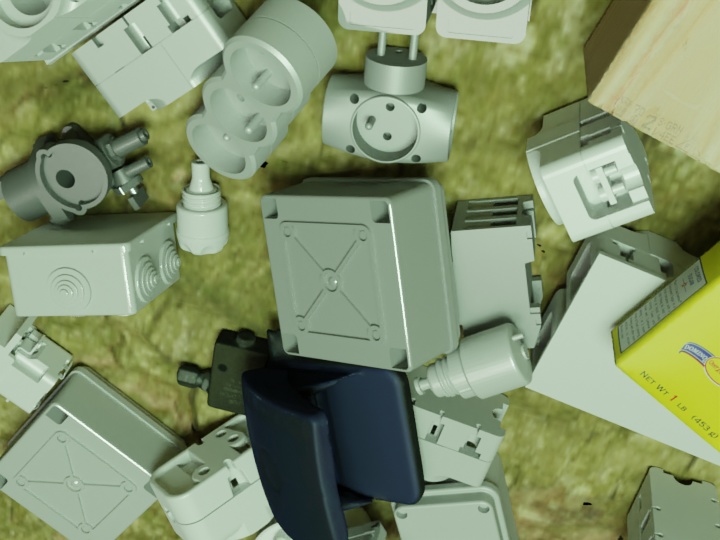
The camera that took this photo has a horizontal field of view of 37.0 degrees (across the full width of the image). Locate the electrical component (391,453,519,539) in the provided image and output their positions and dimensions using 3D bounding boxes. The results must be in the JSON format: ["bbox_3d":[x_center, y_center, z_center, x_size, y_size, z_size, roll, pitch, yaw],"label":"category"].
[{"bbox_3d":[0.073,0.194,0.790,0.078,0.057,0.113,-8,117,15],"label":"electrical component"}]

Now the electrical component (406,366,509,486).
[{"bbox_3d":[0.051,0.108,0.751,0.089,0.050,0.055,20,120,1],"label":"electrical component"}]

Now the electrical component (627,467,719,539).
[{"bbox_3d":[0.215,0.190,0.740,0.050,0.089,0.055,16,120,2],"label":"electrical component"}]

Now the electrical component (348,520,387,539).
[{"bbox_3d":[0.006,0.214,0.757,0.081,0.042,0.063,-20,111,23],"label":"electrical component"}]

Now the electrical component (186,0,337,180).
[{"bbox_3d":[-0.052,-0.114,0.636,0.052,0.073,0.138,38,150,-5],"label":"electrical component"}]

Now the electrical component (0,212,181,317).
[{"bbox_3d":[-0.174,-0.004,0.708,0.100,0.099,0.048,-1,106,12],"label":"electrical component"}]

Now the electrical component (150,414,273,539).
[{"bbox_3d":[-0.095,0.155,0.781,0.054,0.095,0.059,18,135,54],"label":"electrical component"}]

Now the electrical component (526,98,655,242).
[{"bbox_3d":[0.132,-0.061,0.619,0.056,0.089,0.050,-21,112,21],"label":"electrical component"}]

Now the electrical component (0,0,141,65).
[{"bbox_3d":[-0.150,-0.206,0.596,0.186,0.060,0.105,-28,92,23],"label":"electrical component"}]

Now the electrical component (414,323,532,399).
[{"bbox_3d":[0.071,0.061,0.673,0.078,0.040,0.040,-21,112,21],"label":"electrical component"}]

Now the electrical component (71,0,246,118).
[{"bbox_3d":[-0.117,-0.136,0.651,0.089,0.050,0.055,-28,109,23],"label":"electrical component"}]

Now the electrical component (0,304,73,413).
[{"bbox_3d":[-0.252,0.068,0.796,0.064,0.042,0.081,37,119,-14],"label":"electrical component"}]

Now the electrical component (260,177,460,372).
[{"bbox_3d":[0.000,0.000,0.665,0.109,0.056,0.108,4,108,40],"label":"electrical component"}]

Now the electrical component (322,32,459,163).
[{"bbox_3d":[0.020,-0.108,0.642,0.077,0.044,0.079,9,119,7],"label":"electrical component"}]

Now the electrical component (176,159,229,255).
[{"bbox_3d":[-0.104,-0.043,0.709,0.035,0.035,0.061,6,116,8],"label":"electrical component"}]

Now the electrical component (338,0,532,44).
[{"bbox_3d":[0.046,-0.220,0.566,0.105,0.060,0.186,7,119,8],"label":"electrical component"}]

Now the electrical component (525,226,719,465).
[{"bbox_3d":[0.213,0.053,0.682,0.186,0.060,0.105,22,120,-1],"label":"electrical component"}]

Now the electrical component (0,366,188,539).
[{"bbox_3d":[-0.207,0.146,0.821,0.109,0.056,0.109,40,118,-11],"label":"electrical component"}]

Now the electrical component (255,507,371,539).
[{"bbox_3d":[-0.033,0.216,0.816,0.099,0.064,0.099,1,108,3],"label":"electrical component"}]
